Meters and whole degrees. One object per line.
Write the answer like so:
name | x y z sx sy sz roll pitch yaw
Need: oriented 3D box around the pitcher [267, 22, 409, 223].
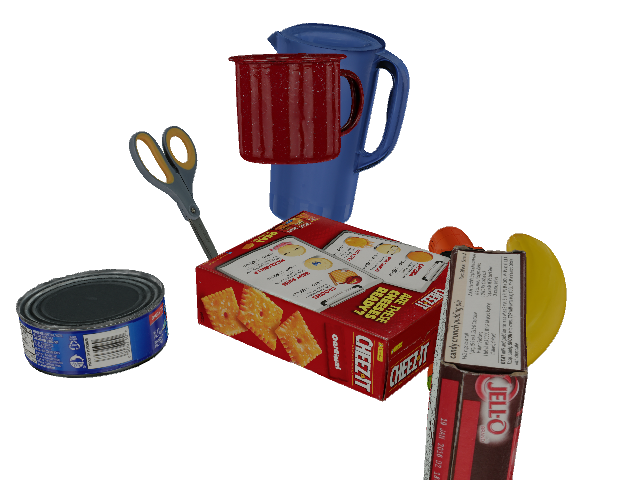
pitcher | 0.010 -0.140 1.331 0.144 0.243 0.149 -3 25 -22

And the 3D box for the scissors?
scissors | -0.144 -0.049 1.233 0.016 0.201 0.096 -24 19 42

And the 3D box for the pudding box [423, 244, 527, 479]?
pudding box | 0.069 0.065 0.470 0.039 0.090 0.113 7 26 5

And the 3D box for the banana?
banana | 0.141 0.046 0.763 0.070 0.037 0.197 11 34 23

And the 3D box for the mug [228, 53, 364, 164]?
mug | -0.015 -0.107 0.851 0.117 0.081 0.093 -10 15 -35

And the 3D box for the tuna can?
tuna can | -0.133 0.048 0.628 0.086 0.034 0.086 -3 20 1

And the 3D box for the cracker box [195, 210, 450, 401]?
cracker box | 0.017 0.054 0.986 0.214 0.072 0.163 19 31 33

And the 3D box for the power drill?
power drill | 0.156 0.098 1.150 0.057 0.188 0.184 -2 25 -5
